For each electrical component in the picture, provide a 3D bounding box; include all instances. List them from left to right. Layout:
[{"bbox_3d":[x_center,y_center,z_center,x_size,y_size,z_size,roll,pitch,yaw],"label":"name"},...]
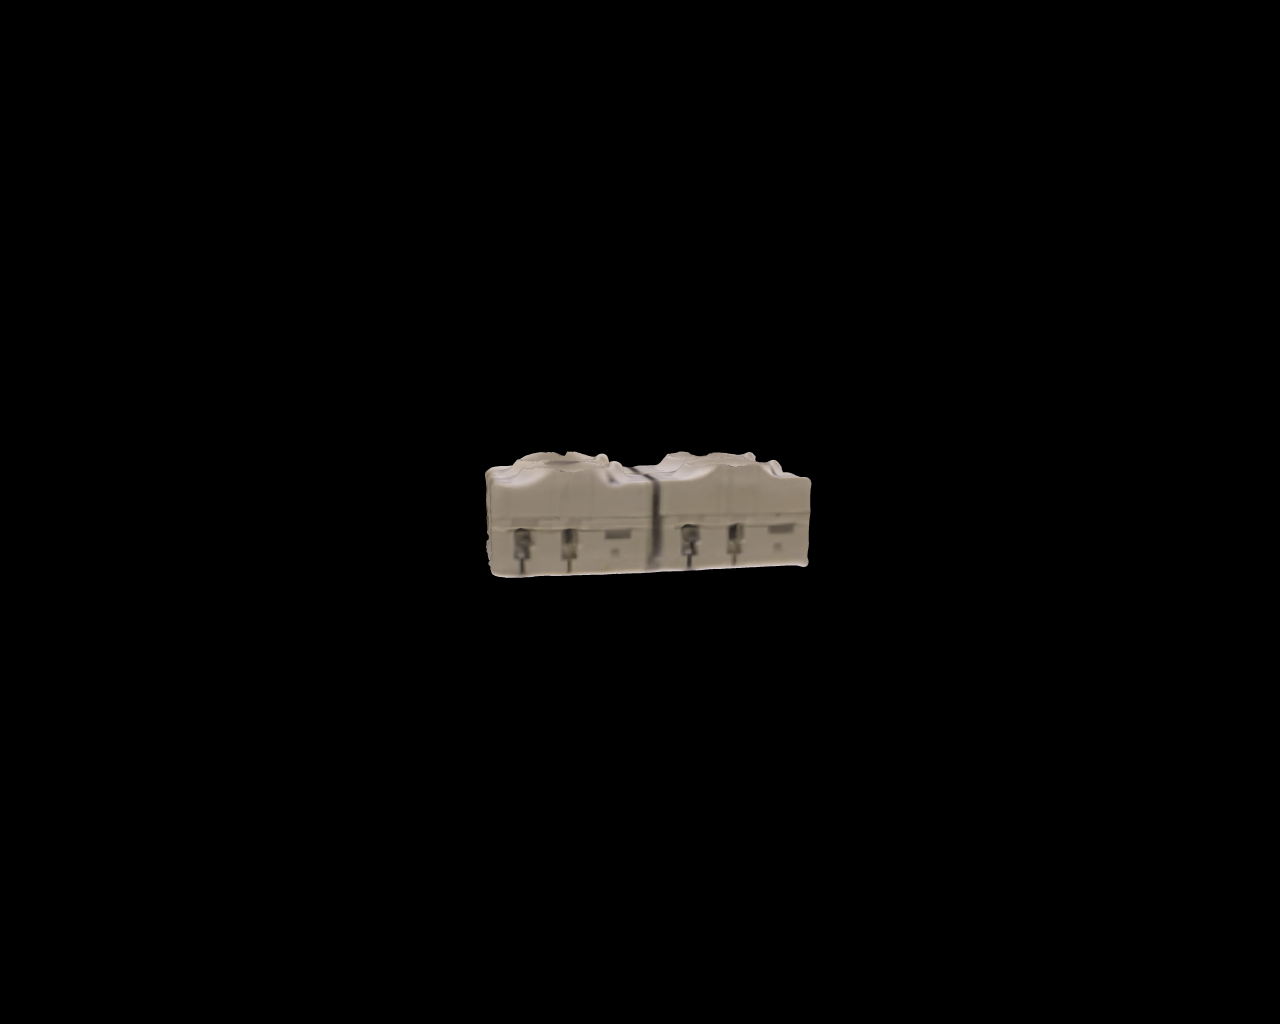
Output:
[{"bbox_3d":[0.001,-0.003,0.650,0.186,0.060,0.105,-1,8,-9],"label":"electrical component"}]
